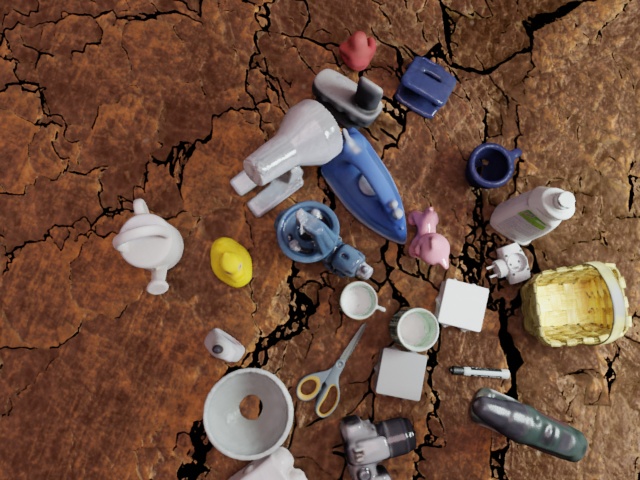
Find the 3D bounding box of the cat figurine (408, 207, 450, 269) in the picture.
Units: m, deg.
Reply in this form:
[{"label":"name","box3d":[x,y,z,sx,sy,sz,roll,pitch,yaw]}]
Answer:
[{"label":"cat figurine","box3d":[0.217,-0.004,1.126,0.067,0.117,0.128,-2,84,-4]}]

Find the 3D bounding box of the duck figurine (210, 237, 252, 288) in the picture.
[{"label":"duck figurine","box3d":[-0.174,0.041,1.107,0.077,0.086,0.104,-28,86,-7]}]

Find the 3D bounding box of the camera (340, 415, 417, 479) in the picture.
[{"label":"camera","box3d":[0.115,0.400,1.082,0.137,0.100,0.143,-12,85,-6]}]

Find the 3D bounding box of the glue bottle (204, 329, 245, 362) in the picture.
[{"label":"glue bottle","box3d":[-0.178,0.196,1.045,0.078,0.173,0.037,32,82,0]}]

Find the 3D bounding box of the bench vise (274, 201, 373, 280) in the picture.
[{"label":"bench vise","box3d":[0.013,-0.008,1.060,0.207,0.219,0.121,17,83,-2]}]

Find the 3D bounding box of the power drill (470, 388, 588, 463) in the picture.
[{"label":"power drill","box3d":[0.356,0.332,1.054,0.229,0.208,0.076,22,82,-1]}]

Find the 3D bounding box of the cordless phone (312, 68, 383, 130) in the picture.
[{"label":"cordless phone","box3d":[0.059,-0.295,1.113,0.147,0.185,0.094,30,82,0]}]

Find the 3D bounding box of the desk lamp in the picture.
[{"label":"desk lamp","box3d":[-0.067,-0.148,1.072,0.203,0.213,0.118,-39,87,-7]}]

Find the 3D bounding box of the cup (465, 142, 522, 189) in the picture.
[{"label":"cup","box3d":[0.344,-0.149,1.164,0.118,0.095,0.092,-27,86,-7]}]

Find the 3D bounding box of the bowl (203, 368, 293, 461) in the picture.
[{"label":"bowl","box3d":[-0.134,0.324,1.084,0.167,0.074,0.167,1,84,-4]}]

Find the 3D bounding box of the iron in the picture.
[{"label":"iron","box3d":[0.104,-0.105,1.117,0.119,0.141,0.258,-36,87,-7]}]

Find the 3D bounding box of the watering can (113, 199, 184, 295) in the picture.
[{"label":"watering can","box3d":[-0.311,0.009,1.045,0.101,0.194,0.173,-37,87,-7]}]

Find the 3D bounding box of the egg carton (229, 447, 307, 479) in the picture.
[{"label":"egg carton","box3d":[-0.104,0.465,1.073,0.150,0.069,0.107,-36,87,-7]}]

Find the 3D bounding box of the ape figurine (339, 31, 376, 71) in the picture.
[{"label":"ape figurine","box3d":[0.078,-0.395,1.172,0.078,0.092,0.076,6,83,-3]}]

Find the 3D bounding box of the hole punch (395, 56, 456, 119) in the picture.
[{"label":"hole punch","box3d":[0.218,-0.323,1.176,0.108,0.091,0.101,30,82,0]}]
